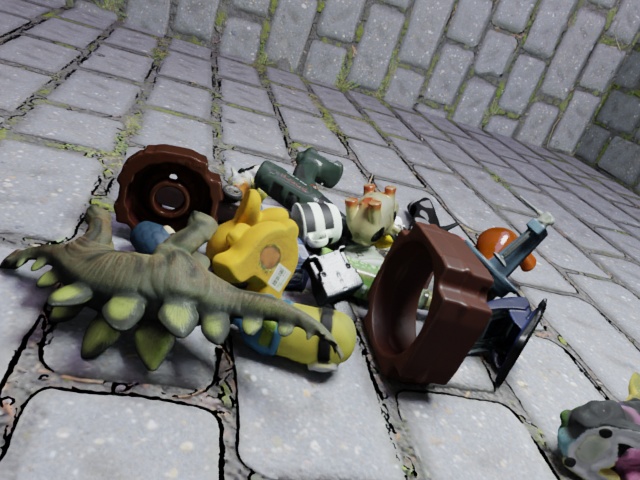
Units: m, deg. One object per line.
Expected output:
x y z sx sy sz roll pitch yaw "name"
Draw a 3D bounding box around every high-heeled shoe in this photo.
0.226 -0.034 1.294 0.145 0.086 0.249 -22 18 -12 "high-heeled shoe"

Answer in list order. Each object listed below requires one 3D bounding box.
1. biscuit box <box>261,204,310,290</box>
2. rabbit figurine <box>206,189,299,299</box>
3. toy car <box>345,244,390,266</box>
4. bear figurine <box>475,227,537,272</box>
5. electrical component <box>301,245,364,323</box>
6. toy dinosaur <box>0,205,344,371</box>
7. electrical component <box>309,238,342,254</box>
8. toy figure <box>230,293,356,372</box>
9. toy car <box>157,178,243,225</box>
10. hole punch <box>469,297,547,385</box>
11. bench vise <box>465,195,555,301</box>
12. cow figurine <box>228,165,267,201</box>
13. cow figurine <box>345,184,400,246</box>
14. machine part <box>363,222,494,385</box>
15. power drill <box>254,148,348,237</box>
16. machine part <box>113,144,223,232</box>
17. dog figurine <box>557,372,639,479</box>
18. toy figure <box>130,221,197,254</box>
-0.074 0.008 0.959 0.059 0.062 0.203 8 28 -25 "biscuit box"
-0.119 0.004 0.842 0.121 0.162 0.173 31 -14 -37 "rabbit figurine"
0.132 0.043 1.047 0.201 0.056 0.074 1 30 -34 "toy car"
0.366 0.066 1.131 0.131 0.120 0.196 54 45 -25 "bear figurine"
0.026 0.075 0.849 0.075 0.047 0.119 -14 70 -26 "electrical component"
-0.196 0.061 0.668 0.472 0.104 0.199 5 42 9 "toy dinosaur"
-0.003 -0.004 1.056 0.102 0.045 0.078 28 27 15 "electrical component"
-0.040 0.119 0.725 0.180 0.089 0.082 22 32 0 "toy figure"
-0.233 -0.077 0.984 0.202 0.089 0.053 14 29 -9 "toy car"
0.292 0.150 0.867 0.092 0.142 0.116 30 38 30 "hole punch"
0.307 0.047 0.927 0.223 0.240 0.129 27 21 -54 "bench vise"
-0.152 -0.131 1.180 0.098 0.068 0.167 27 22 28 "cow figurine"
0.110 -0.043 1.049 0.086 0.127 0.195 10 23 20 "cow figurine"
0.152 0.093 0.785 0.087 0.201 0.201 15 24 -17 "machine part"
-0.013 -0.107 1.137 0.232 0.086 0.207 28 38 1 "power drill"
-0.245 -0.071 0.876 0.179 0.179 0.056 11 23 -18 "machine part"
0.431 0.262 0.768 0.192 0.108 0.219 23 20 13 "dog figurine"
-0.223 0.023 0.816 0.155 0.064 0.058 32 26 24 "toy figure"
